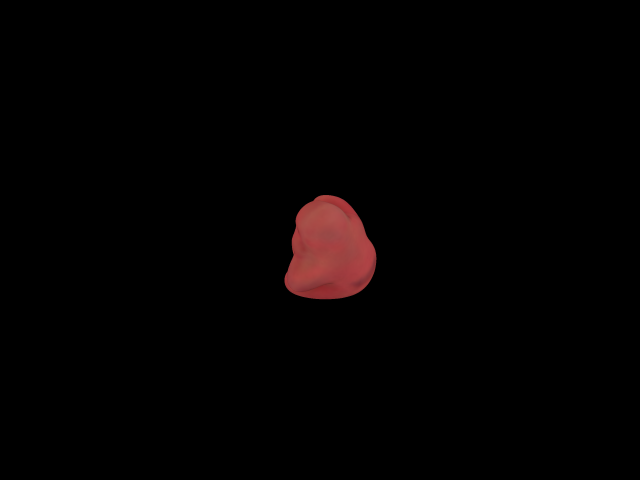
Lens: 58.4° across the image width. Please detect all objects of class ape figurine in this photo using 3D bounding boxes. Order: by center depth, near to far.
[{"bbox_3d":[0.004,0.001,0.400,0.076,0.092,0.078,37,71,15],"label":"ape figurine"}]
